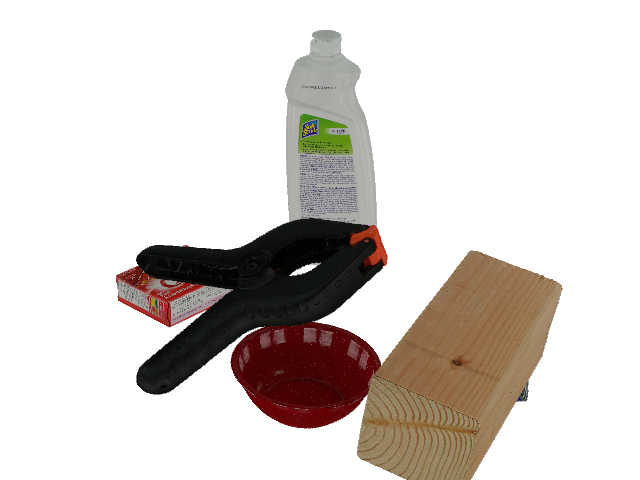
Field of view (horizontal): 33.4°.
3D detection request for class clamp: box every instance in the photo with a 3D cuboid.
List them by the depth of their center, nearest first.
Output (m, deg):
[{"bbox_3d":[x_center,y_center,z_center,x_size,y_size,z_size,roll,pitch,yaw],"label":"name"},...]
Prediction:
[{"bbox_3d":[-0.043,0.036,0.668,0.172,0.120,0.039,-13,-41,15],"label":"clamp"}]

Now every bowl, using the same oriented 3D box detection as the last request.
[{"bbox_3d":[-0.016,0.153,1.150,0.162,0.055,0.162,3,28,-2],"label":"bowl"}]

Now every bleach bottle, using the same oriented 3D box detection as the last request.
[{"bbox_3d":[0.015,-0.096,1.121,0.102,0.251,0.068,0,30,1],"label":"bleach bottle"}]

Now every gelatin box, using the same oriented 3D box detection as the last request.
[{"bbox_3d":[-0.129,0.040,0.974,0.073,0.030,0.089,22,34,37],"label":"gelatin box"}]

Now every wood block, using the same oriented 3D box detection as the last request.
[{"bbox_3d":[0.119,0.104,0.887,0.091,0.090,0.205,22,37,20],"label":"wood block"}]

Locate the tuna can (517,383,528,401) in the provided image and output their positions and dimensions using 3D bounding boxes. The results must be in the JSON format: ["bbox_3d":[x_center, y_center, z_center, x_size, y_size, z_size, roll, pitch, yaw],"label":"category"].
[{"bbox_3d":[0.225,0.153,1.286,0.034,0.086,0.086,-9,-3,19],"label":"tuna can"}]
